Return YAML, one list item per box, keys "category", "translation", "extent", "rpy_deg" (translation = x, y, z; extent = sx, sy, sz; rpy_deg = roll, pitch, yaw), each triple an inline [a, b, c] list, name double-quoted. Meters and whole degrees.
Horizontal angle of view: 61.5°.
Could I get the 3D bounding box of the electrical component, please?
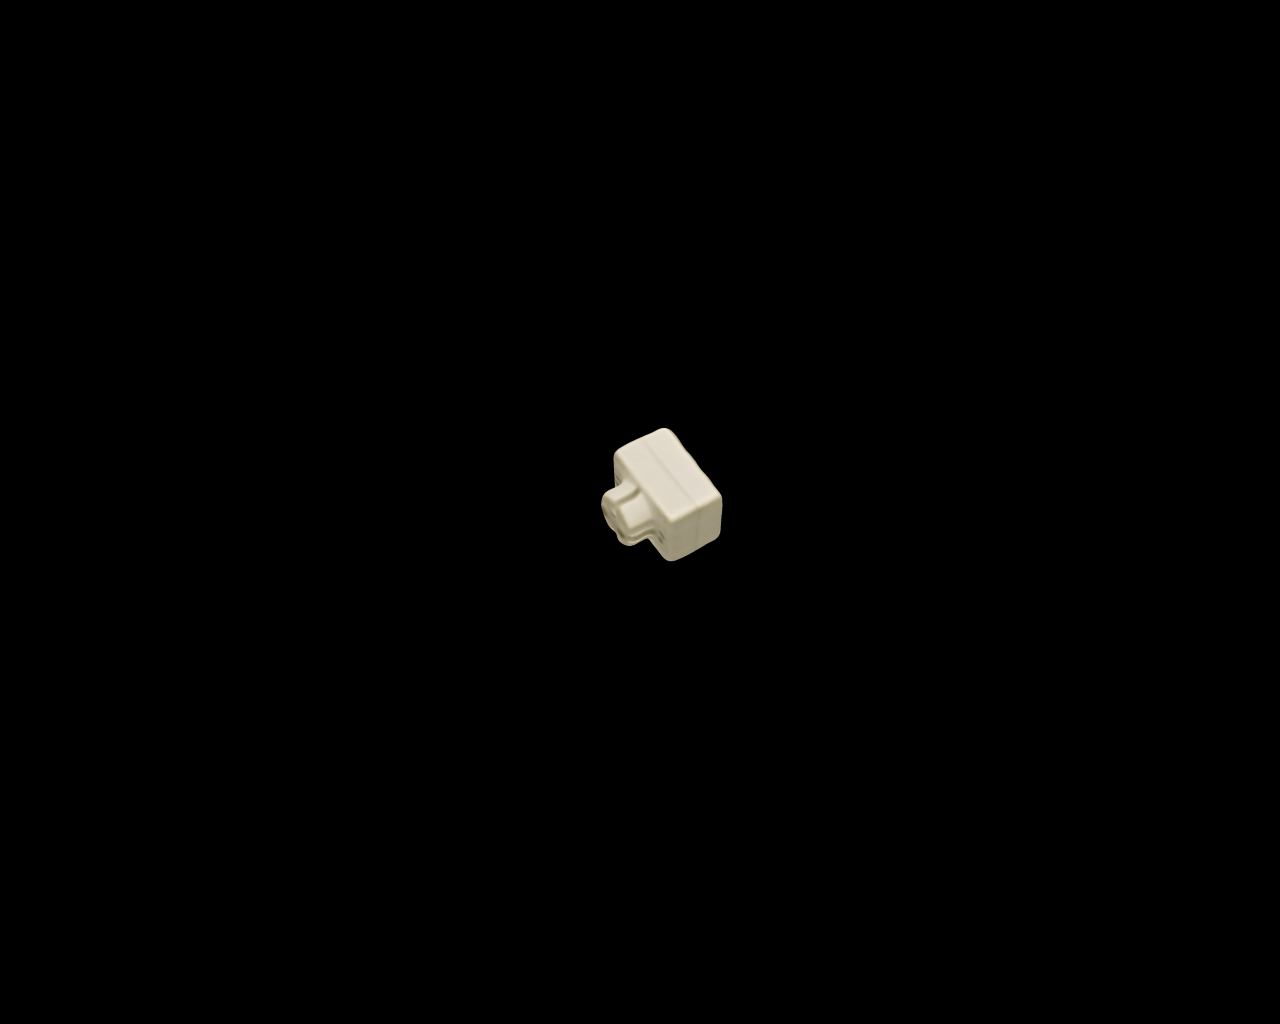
- category: "electrical component"
  translation: [0.001, -0.003, 0.650]
  extent: [0.077, 0.066, 0.047]
  rpy_deg: [-27, -32, -18]
